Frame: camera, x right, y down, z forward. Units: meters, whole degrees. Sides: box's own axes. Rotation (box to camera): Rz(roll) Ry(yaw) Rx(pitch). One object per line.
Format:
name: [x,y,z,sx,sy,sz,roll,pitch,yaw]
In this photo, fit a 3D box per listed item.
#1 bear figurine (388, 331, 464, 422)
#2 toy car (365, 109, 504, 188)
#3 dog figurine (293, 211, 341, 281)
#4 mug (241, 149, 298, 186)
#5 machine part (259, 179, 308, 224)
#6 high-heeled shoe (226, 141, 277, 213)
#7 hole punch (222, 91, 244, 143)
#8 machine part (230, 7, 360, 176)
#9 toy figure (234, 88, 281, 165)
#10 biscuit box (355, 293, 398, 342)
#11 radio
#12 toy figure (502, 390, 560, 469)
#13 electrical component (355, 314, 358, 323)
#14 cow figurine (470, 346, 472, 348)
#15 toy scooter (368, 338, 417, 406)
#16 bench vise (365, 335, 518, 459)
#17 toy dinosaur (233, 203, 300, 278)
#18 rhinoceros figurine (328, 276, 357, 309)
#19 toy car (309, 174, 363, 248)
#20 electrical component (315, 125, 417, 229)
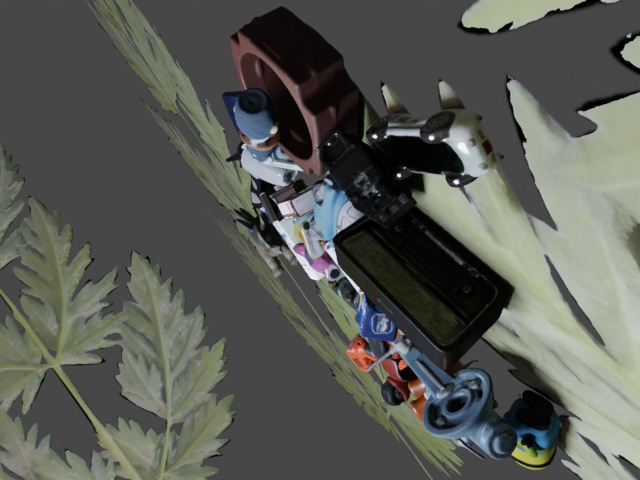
bear figurine: [0.178,0.210,0.992,0.195,0.132,0.120,49,-167,-7]
toy car: [0.118,-0.106,0.601,0.073,0.056,0.202,53,168,-23]
dog figurine: [-0.002,-0.003,1.108,0.191,0.108,0.219,58,167,-19]
mug: [-0.099,-0.165,1.103,0.107,0.081,0.109,33,153,25]
machine part: [-0.078,-0.087,1.156,0.139,0.039,0.084,-20,87,43]
high-heeled shoe: [-0.115,-0.143,1.264,0.145,0.086,0.248,-8,141,40]
hole punch: [-0.099,-0.222,0.944,0.116,0.092,0.142,33,152,44]
machine part: [-0.032,-0.208,0.769,0.201,0.087,0.201,47,162,24]
toy figure: [-0.086,-0.159,0.771,0.064,0.058,0.154,57,171,13]
biscuit box: [0.103,0.122,0.982,0.203,0.063,0.059,-84,4,-81]
radio: [0.136,0.051,0.744,0.230,0.131,0.073,46,163,29]
toy figure: [0.325,0.298,0.827,0.089,0.082,0.180,47,161,33]
electrical component: [0.121,0.195,1.286,0.075,0.048,0.119,47,162,25]
cow figurine: [0.173,0.089,0.821,0.168,0.068,0.098,40,116,45]
toy scooter: [0.176,0.236,1.095,0.075,0.135,0.183,-164,59,-68]
bench vise: [0.188,0.223,0.815,0.240,0.129,0.224,47,-175,-13]
toy dinosaur: [-0.143,-0.024,1.454,0.198,0.105,0.471,57,176,-12]
rhinoceros figurine: [0.095,0.138,1.185,0.191,0.073,0.111,40,159,44]
toy car: [0.051,-0.048,0.849,0.103,0.109,0.161,42,157,21]
electrical component: [0.067,-0.080,0.722,0.134,0.058,0.115,21,-147,-59]
